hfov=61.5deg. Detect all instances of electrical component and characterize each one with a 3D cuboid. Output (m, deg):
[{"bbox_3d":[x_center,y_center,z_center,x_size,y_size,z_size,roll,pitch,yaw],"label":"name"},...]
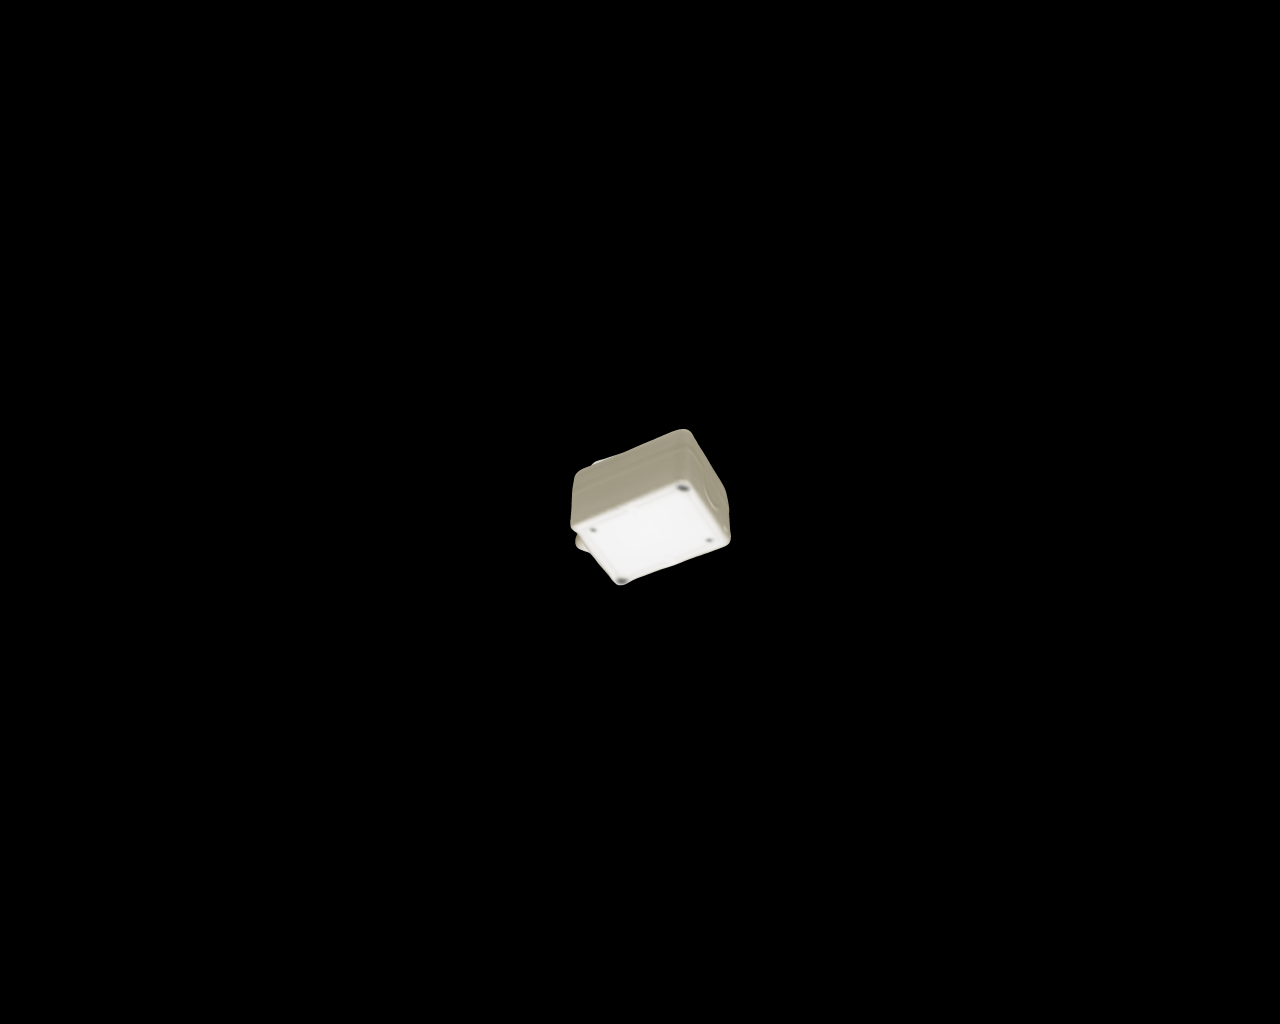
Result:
[{"bbox_3d":[0.001,-0.003,0.650,0.096,0.061,0.061,-22,38,18],"label":"electrical component"}]
